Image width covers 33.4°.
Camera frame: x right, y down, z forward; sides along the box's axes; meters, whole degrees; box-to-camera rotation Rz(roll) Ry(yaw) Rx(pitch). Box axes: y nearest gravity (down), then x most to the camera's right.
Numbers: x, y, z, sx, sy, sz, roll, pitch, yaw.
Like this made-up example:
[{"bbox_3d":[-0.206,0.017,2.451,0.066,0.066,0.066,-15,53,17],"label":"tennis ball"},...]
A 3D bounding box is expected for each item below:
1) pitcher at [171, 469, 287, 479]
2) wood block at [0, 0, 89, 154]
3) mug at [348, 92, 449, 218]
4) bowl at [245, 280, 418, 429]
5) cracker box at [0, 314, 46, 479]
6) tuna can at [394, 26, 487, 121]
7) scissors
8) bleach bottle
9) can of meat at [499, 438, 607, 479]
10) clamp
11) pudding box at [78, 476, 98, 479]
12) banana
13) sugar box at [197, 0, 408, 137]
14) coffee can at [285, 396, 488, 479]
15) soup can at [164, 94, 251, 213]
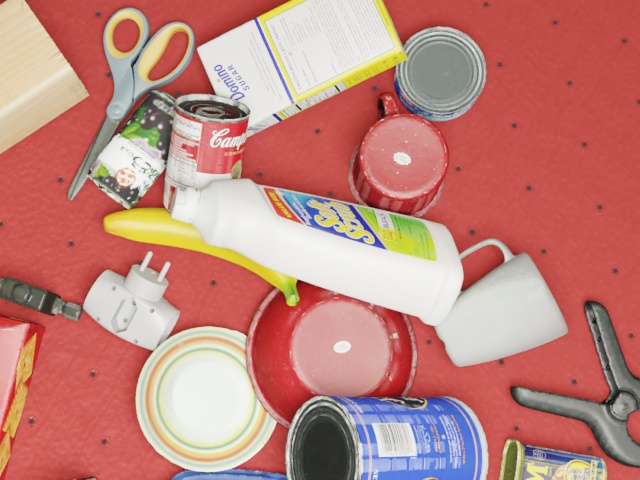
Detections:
[{"bbox_3d":[-0.032,0.284,0.911,0.242,0.145,0.149,1,93,-4],"label":"pitcher"},{"bbox_3d":[-0.329,-0.123,0.981,0.206,0.090,0.091,-34,84,-6],"label":"wood block"},{"bbox_3d":[0.072,-0.080,0.982,0.093,0.081,0.117,-8,82,-2],"label":"mug"},{"bbox_3d":[0.015,0.100,0.958,0.162,0.055,0.162,1,80,-8],"label":"bowl"},{"bbox_3d":[-0.355,0.159,0.946,0.164,0.072,0.213,14,82,2],"label":"cracker box"},{"bbox_3d":[0.114,-0.157,1.019,0.086,0.034,0.086,0,81,-1],"label":"tuna can"},{"bbox_3d":[-0.203,-0.141,1.022,0.096,0.016,0.201,41,83,7],"label":"scissors"},{"bbox_3d":[-0.006,0.001,0.930,0.250,0.102,0.068,14,122,-15],"label":"bleach bottle"},{"bbox_3d":[0.204,0.235,0.949,0.084,0.057,0.102,10,82,-2],"label":"can of meat"},{"bbox_3d":[0.273,0.140,0.973,0.171,0.039,0.120,34,87,1],"label":"clamp"},{"bbox_3d":[-0.241,0.251,0.924,0.113,0.090,0.039,-35,83,-6],"label":"pudding box"},{"bbox_3d":[-0.098,0.003,0.978,0.198,0.069,0.037,19,112,12],"label":"banana"},{"bbox_3d":[-0.017,-0.174,0.999,0.176,0.048,0.093,-25,81,11],"label":"sugar box"},{"bbox_3d":[0.057,0.183,0.900,0.140,0.103,0.103,6,79,-36],"label":"coffee can"},{"bbox_3d":[-0.103,-0.073,0.965,0.068,0.068,0.102,11,114,1],"label":"soup can"}]
